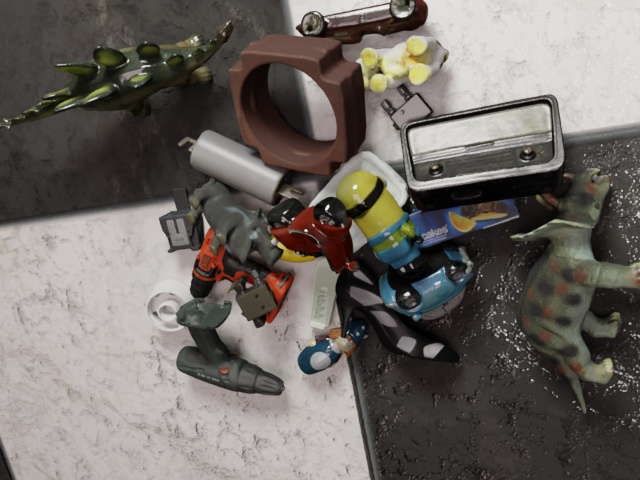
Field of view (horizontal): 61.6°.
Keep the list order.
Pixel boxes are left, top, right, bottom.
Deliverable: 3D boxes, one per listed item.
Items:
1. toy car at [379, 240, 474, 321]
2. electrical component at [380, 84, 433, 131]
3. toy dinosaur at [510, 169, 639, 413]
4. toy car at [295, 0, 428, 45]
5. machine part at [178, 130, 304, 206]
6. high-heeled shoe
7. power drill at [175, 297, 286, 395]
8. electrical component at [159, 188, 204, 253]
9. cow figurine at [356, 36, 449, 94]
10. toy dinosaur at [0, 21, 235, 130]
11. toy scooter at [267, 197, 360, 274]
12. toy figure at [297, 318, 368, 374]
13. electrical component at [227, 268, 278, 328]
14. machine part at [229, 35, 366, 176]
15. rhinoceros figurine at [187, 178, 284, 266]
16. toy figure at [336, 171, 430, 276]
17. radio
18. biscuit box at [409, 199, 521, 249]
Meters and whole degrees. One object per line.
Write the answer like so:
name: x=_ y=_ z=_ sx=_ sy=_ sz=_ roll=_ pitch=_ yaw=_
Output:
toy car: x=0.188 y=0.078 z=0.911 sx=0.162 sy=0.109 sz=0.102 roll=-27 pitch=120 yaw=11
electrical component: x=0.146 y=-0.202 z=0.872 sx=0.063 sy=0.021 sz=0.094 roll=-41 pitch=93 yaw=24
toy dinosaur: x=0.381 y=0.097 z=0.846 sx=0.192 sy=0.131 sz=0.404 roll=17 pitch=115 yaw=24
toy car: x=0.064 y=-0.329 z=0.822 sx=0.202 sy=0.089 sz=0.053 roll=-5 pitch=101 yaw=17
machine part: x=-0.139 y=-0.128 z=0.953 sx=0.243 sy=0.079 sz=0.079 roll=26 pitch=112 yaw=9
high-heeled shoe: x=0.143 y=0.130 z=0.966 sx=0.249 sy=0.086 sz=0.145 roll=15 pitch=79 yaw=-6
power drill: x=-0.187 y=0.213 z=1.056 sx=0.232 sy=0.086 sz=0.207 roll=5 pitch=132 yaw=21
electrical component: x=-0.265 y=-0.038 z=1.035 sx=0.075 sy=0.048 sz=0.119 roll=-2 pitch=107 yaw=17
cow figurine: x=0.109 y=-0.269 z=0.835 sx=0.168 sy=0.098 sz=0.068 roll=-2 pitch=111 yaw=37
toy dinosaur: x=-0.352 y=-0.267 z=0.911 sx=0.472 sy=0.198 sz=0.105 roll=-19 pitch=97 yaw=20
toy scooter: x=-0.002 y=-0.003 z=0.868 sx=0.184 sy=0.075 sz=0.135 roll=0 pitch=130 yaw=51
toy figure: x=0.027 y=0.202 z=1.015 sx=0.154 sy=0.058 sz=0.064 roll=-37 pitch=132 yaw=22
electrical component: x=-0.120 y=0.105 z=0.965 sx=0.078 sy=0.045 sz=0.102 roll=-32 pitch=106 yaw=4
machine part: x=-0.032 y=-0.212 z=0.848 sx=0.201 sy=0.087 sz=0.201 roll=14 pitch=136 yaw=25
rhinoceros figurine: x=-0.147 y=-0.024 z=0.945 sx=0.190 sy=0.112 sz=0.073 roll=44 pitch=146 yaw=9
toy figure: x=0.098 y=-0.028 z=0.836 sx=0.082 sy=0.089 sz=0.180 roll=-32 pitch=93 yaw=16
radio: x=0.241 y=-0.126 z=0.806 sx=0.230 sy=0.073 sz=0.131 roll=-8 pitch=63 yaw=20
biscuit box: x=0.216 y=-0.037 z=0.879 sx=0.203 sy=0.063 sz=0.059 roll=-21 pitch=98 yaw=21
